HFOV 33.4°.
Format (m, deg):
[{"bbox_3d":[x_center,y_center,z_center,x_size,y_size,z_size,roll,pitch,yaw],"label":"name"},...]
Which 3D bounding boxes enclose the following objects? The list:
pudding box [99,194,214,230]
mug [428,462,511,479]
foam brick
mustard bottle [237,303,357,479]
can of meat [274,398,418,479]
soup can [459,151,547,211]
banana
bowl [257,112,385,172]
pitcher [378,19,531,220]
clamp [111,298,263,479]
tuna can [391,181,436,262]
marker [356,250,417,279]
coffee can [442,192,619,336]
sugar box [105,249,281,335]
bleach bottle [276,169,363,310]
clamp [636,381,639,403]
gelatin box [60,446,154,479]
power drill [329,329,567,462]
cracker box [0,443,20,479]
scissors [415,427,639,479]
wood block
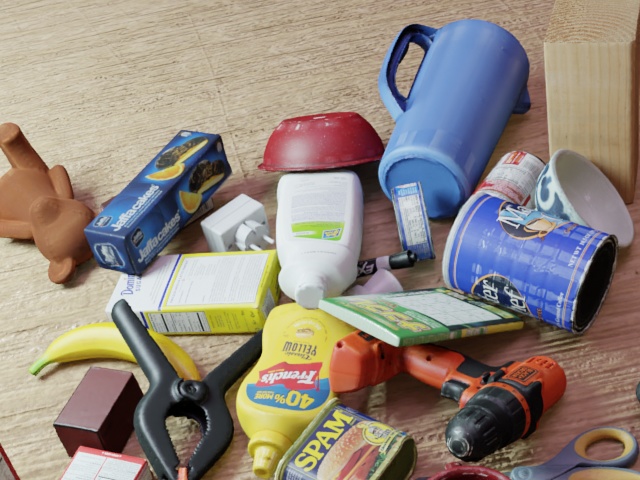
[{"bbox_3d":[-0.198,-0.040,1.298,0.113,0.039,0.090,-32,42,-21],"label":"pudding box"},{"bbox_3d":[0.117,0.231,0.843,0.093,0.081,0.117,-14,39,0],"label":"mug"},{"bbox_3d":[-0.212,0.169,1.037,0.051,0.053,0.078,5,42,22],"label":"foam brick"},{"bbox_3d":[-0.026,0.144,1.009,0.096,0.058,0.191,8,43,13],"label":"mustard bottle"},{"bbox_3d":[0.025,0.199,0.931,0.084,0.057,0.102,20,49,31],"label":"can of meat"},{"bbox_3d":[0.203,-0.043,1.160,0.069,0.068,0.102,16,46,31],"label":"soup can"},{"bbox_3d":[-0.206,0.120,1.114,0.198,0.037,0.069,1,64,21],"label":"banana"},{"bbox_3d":[0.002,-0.120,1.268,0.162,0.055,0.162,-6,11,1],"label":"bowl"},{"bbox_3d":[0.145,-0.146,1.250,0.149,0.145,0.242,4,44,26],"label":"pitcher"},{"bbox_3d":[-0.118,0.149,1.026,0.164,0.036,0.210,6,47,-18],"label":"clamp"},{"bbox_3d":[0.100,-0.018,1.147,0.034,0.086,0.086,-11,39,5],"label":"tuna can"},{"bbox_3d":[0.046,0.031,1.131,0.121,0.020,0.020,-14,36,25],"label":"marker"},{"bbox_3d":[0.206,0.022,1.045,0.140,0.103,0.102,21,50,29],"label":"coffee can"},{"bbox_3d":[-0.134,0.058,1.157,0.176,0.048,0.093,-4,39,17],"label":"sugar box"},{"bbox_3d":[-0.007,0.001,1.123,0.102,0.068,0.250,-5,25,8],"label":"bleach bottle"},{"bbox_3d":[0.314,0.179,0.881,0.120,0.039,0.171,5,43,23],"label":"clamp"},{"bbox_3d":[-0.205,0.236,0.973,0.073,0.030,0.089,6,43,20],"label":"gelatin box"},{"bbox_3d":[0.104,0.130,0.946,0.188,0.057,0.184,16,19,31],"label":"power drill"},{"bbox_3d":[-0.362,0.197,0.918,0.164,0.213,0.072,-3,39,12],"label":"cracker box"},{"bbox_3d":[0.187,0.192,0.922,0.202,0.016,0.096,6,41,22],"label":"scissors"},{"bbox_3d":[0.296,-0.147,1.148,0.090,0.206,0.090,3,42,20],"label":"wood block"}]
